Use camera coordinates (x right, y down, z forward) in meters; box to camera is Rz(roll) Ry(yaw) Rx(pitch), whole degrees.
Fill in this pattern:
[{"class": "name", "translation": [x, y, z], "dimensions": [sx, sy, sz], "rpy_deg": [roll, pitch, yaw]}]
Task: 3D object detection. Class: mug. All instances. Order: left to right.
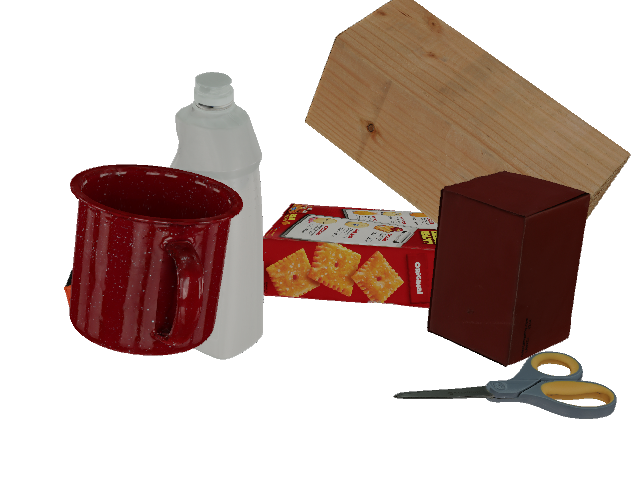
[{"class": "mug", "translation": [-0.088, 0.015, 0.577], "dimensions": [0.093, 0.081, 0.117], "rpy_deg": [-1, 22, -29]}]

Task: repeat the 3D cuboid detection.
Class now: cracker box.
[{"class": "cracker box", "translation": [0.055, 0.016, 1.146], "dimensions": [0.214, 0.072, 0.164], "rpy_deg": [5, 15, 9]}]

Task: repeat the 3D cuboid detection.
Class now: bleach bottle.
[{"class": "bleach bottle", "translation": [-0.094, -0.024, 0.898], "dimensions": [0.103, 0.251, 0.067], "rpy_deg": [27, 41, 32]}]

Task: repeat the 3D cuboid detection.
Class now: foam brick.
[{"class": "foam brick", "translation": [0.089, 0.012, 0.514], "dimensions": [0.052, 0.078, 0.051], "rpy_deg": [-16, 29, -40]}]

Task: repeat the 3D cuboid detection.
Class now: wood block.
[{"class": "wood block", "translation": [0.102, -0.074, 0.773], "dimensions": [0.206, 0.091, 0.090], "rpy_deg": [39, 49, 14]}]

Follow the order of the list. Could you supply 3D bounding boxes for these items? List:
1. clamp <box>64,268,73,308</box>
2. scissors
[{"class": "clamp", "translation": [-0.209, 0.024, 1.180], "dimensions": [0.120, 0.039, 0.171], "rpy_deg": [-4, 28, 29]}, {"class": "scissors", "translation": [0.161, 0.123, 0.948], "dimensions": [0.201, 0.016, 0.096], "rpy_deg": [7, 27, -4]}]
